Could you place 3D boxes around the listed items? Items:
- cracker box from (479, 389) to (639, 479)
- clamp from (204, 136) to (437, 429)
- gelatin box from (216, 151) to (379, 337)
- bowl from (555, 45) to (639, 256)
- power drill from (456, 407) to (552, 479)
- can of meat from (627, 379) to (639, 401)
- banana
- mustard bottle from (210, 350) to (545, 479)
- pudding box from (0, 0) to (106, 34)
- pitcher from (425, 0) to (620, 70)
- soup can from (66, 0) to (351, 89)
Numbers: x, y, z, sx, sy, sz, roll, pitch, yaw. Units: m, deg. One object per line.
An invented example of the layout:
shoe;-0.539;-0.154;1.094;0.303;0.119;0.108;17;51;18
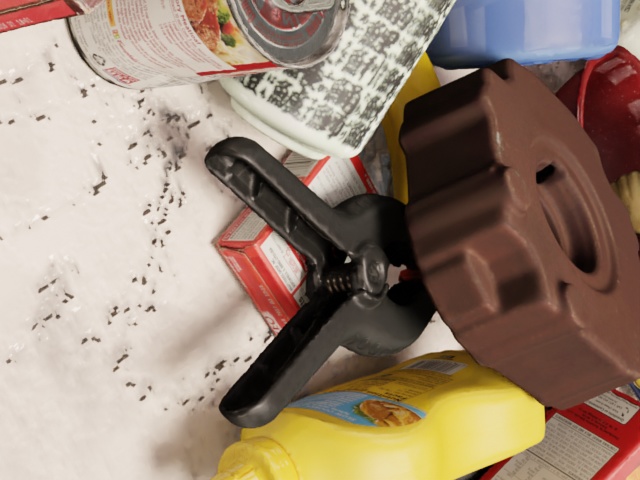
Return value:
cracker box;0.129;0.209;0.598;0.213;0.072;0.164;-42;121;-14
clamp;0.009;0.027;0.493;0.171;0.039;0.120;13;82;-48
gelatin box;-0.004;0.001;0.534;0.089;0.030;0.073;-53;127;-33
bowl;0.183;-0.042;0.692;0.161;0.055;0.162;16;68;-47
power drill;0.149;0.138;0.677;0.184;0.057;0.187;-44;122;-30
can of meat;0.265;0.079;0.774;0.084;0.102;0.057;51;15;-31
banana;0.032;-0.084;0.566;0.069;0.037;0.198;-46;122;-38
mustard bottle;0.020;0.098;0.509;0.191;0.096;0.058;-9;98;-47
pudding box;-0.090;-0.123;0.397;0.113;0.090;0.039;-54;128;-33
pitcher;0.094;-0.217;0.580;0.144;0.149;0.243;-23;111;-62
soup can;-0.047;-0.098;0.433;0.068;0.102;0.068;0;90;-47
